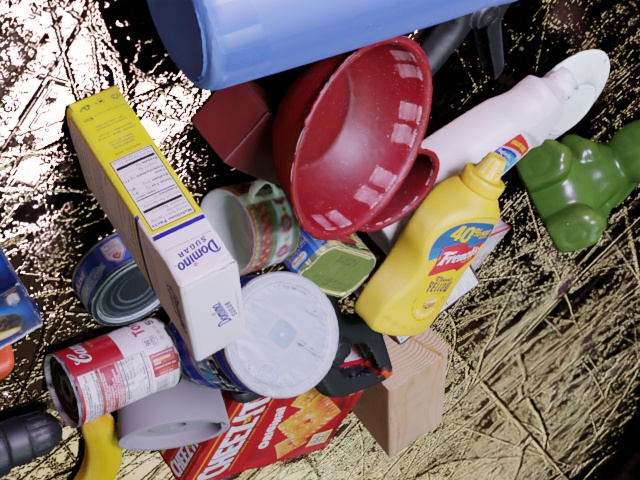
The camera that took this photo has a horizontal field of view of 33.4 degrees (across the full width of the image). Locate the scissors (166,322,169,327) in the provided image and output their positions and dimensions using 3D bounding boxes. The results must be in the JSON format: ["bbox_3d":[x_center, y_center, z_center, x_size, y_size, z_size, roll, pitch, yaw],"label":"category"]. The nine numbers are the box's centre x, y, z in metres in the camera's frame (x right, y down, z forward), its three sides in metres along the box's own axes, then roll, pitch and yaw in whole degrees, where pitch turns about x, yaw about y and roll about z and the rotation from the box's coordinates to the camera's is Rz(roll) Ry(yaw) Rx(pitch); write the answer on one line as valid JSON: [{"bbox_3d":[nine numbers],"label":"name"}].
[{"bbox_3d":[-0.071,0.053,1.027,0.202,0.016,0.096,-41,151,3],"label":"scissors"}]

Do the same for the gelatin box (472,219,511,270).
[{"bbox_3d":[0.171,0.009,1.215,0.073,0.030,0.089,-55,162,27],"label":"gelatin box"}]

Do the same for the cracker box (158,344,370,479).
[{"bbox_3d":[-0.052,0.179,1.172,0.213,0.072,0.164,-7,137,-44],"label":"cracker box"}]

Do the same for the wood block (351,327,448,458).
[{"bbox_3d":[0.094,0.174,1.315,0.090,0.091,0.206,-32,150,-16],"label":"wood block"}]

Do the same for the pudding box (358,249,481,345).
[{"bbox_3d":[0.098,0.039,1.095,0.113,0.039,0.090,-36,119,-6],"label":"pudding box"}]

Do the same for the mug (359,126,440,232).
[{"bbox_3d":[0.040,-0.073,0.907,0.093,0.081,0.117,-34,151,-9],"label":"mug"}]

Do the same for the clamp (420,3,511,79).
[{"bbox_3d":[0.120,-0.187,0.884,0.120,0.039,0.171,-29,146,-29],"label":"clamp"}]

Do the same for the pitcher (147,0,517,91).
[{"bbox_3d":[0.012,-0.179,0.690,0.242,0.145,0.149,-23,124,-20],"label":"pitcher"}]

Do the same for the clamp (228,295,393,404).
[{"bbox_3d":[0.002,0.117,1.084,0.164,0.036,0.209,-56,138,-5],"label":"clamp"}]

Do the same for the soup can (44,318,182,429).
[{"bbox_3d":[-0.180,0.115,0.935,0.102,0.068,0.069,-20,146,-32],"label":"soup can"}]

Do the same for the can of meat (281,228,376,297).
[{"bbox_3d":[-0.006,0.001,0.957,0.057,0.084,0.101,-48,150,15],"label":"can of meat"}]

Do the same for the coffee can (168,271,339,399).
[{"bbox_3d":[-0.061,0.081,0.923,0.102,0.103,0.141,-24,-173,-26],"label":"coffee can"}]

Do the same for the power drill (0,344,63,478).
[{"bbox_3d":[-0.290,0.146,0.862,0.184,0.057,0.188,-19,145,-32],"label":"power drill"}]

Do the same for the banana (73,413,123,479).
[{"bbox_3d":[-0.233,0.229,1.070,0.069,0.037,0.198,-9,140,-43],"label":"banana"}]

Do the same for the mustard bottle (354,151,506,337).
[{"bbox_3d":[0.112,0.001,0.980,0.096,0.058,0.192,3,126,-46],"label":"mustard bottle"}]

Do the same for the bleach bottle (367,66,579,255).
[{"bbox_3d":[0.148,-0.087,1.037,0.250,0.068,0.102,-39,151,-6],"label":"bleach bottle"}]

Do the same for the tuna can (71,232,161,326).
[{"bbox_3d":[-0.158,0.031,0.876,0.086,0.034,0.086,-29,150,-19],"label":"tuna can"}]

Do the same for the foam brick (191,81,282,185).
[{"bbox_3d":[-0.050,-0.084,0.819,0.053,0.051,0.078,-46,152,13],"label":"foam brick"}]

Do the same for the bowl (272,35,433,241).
[{"bbox_3d":[0.015,-0.083,0.793,0.161,0.055,0.162,-35,140,-35],"label":"bowl"}]

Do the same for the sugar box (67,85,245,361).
[{"bbox_3d":[-0.110,-0.013,0.719,0.048,0.176,0.093,-29,150,-18],"label":"sugar box"}]
